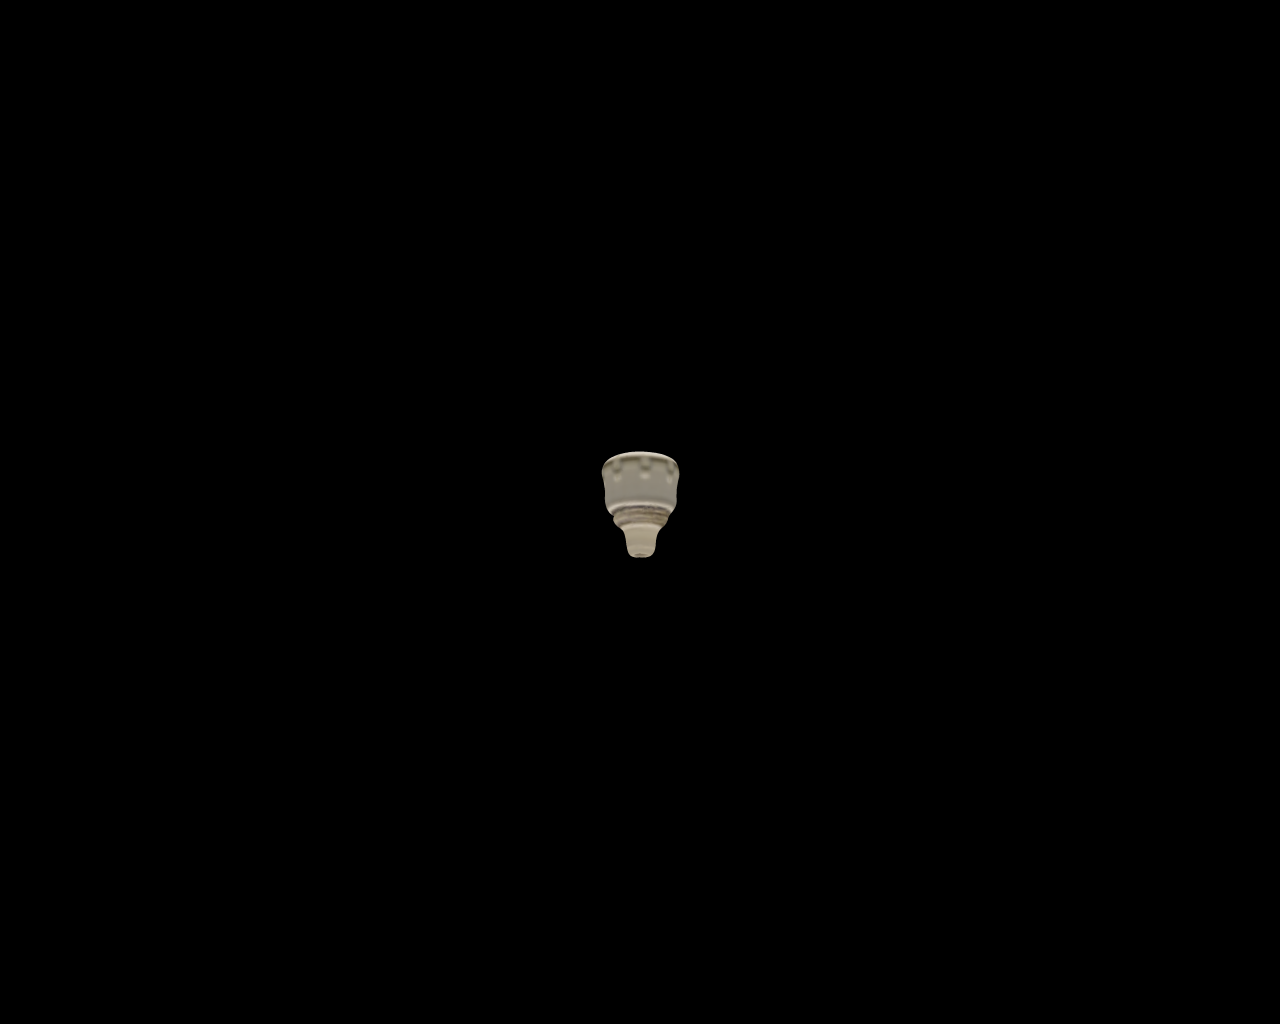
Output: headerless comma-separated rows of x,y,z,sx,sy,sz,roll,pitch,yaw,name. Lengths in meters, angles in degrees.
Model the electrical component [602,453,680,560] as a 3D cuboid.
0.001,-0.003,0.650,0.048,0.062,0.048,0,-14,0,electrical component
